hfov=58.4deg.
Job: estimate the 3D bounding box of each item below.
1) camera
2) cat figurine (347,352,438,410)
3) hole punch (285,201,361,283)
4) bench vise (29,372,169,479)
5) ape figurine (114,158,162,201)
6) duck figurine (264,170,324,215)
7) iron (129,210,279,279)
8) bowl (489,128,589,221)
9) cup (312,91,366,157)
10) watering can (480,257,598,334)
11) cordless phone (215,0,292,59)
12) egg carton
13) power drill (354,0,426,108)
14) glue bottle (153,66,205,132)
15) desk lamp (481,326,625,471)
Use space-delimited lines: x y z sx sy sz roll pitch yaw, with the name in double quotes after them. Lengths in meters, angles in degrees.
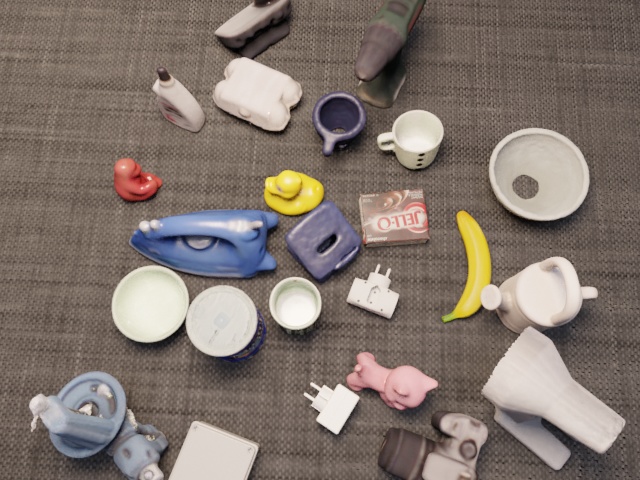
0.165 0.318 0.856 0.136 0.101 0.143 21 76 6 "camera"
0.109 0.217 0.875 0.127 0.118 0.067 21 76 6 "cat figurine"
0.009 0.003 0.948 0.109 0.091 0.101 -41 78 -10 "hole punch"
-0.303 0.261 0.809 0.207 0.220 0.121 22 76 6 "bench vise"
-0.321 -0.109 0.978 0.076 0.092 0.077 -30 76 -8 "ape figurine"
-0.046 -0.089 0.976 0.104 0.086 0.077 1 74 1 "duck figurine"
-0.200 -0.009 0.925 0.258 0.141 0.118 0 74 0 "iron"
0.366 -0.103 0.986 0.167 0.075 0.167 0 74 0 "bowl"
0.029 -0.186 0.998 0.091 0.095 0.118 16 75 5 "cup"
0.335 0.087 0.871 0.173 0.194 0.101 -25 76 -6 "watering can"
-0.123 -0.425 1.017 0.148 0.185 0.094 -43 78 -11 "cordless phone"
-0.113 -0.261 1.032 0.150 0.069 0.107 24 76 6 "egg carton"
0.113 -0.319 0.976 0.075 0.208 0.230 23 76 7 "power drill"
-0.249 -0.245 0.974 0.078 0.173 0.037 22 76 6 "glue bottle"
0.324 0.231 0.821 0.203 0.213 0.118 39 78 10 "desk lamp"
